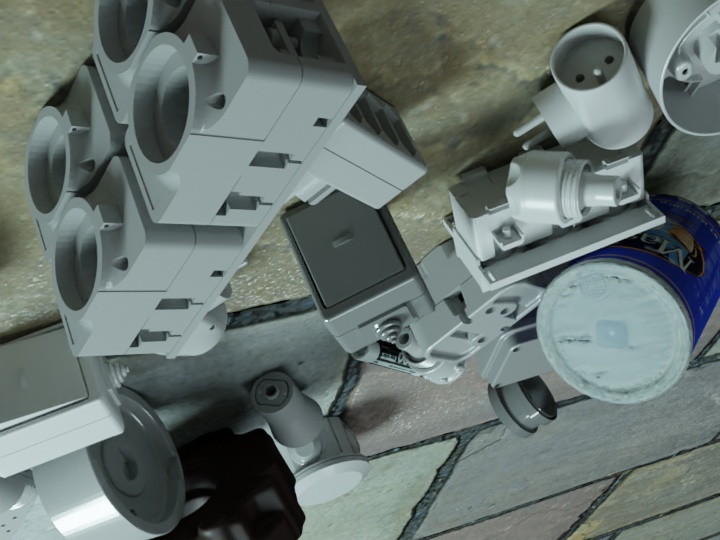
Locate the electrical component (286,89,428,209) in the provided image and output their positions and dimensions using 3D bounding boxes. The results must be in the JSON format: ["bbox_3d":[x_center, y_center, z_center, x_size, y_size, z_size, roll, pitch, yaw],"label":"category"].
[{"bbox_3d":[-0.021,-0.060,0.574,0.076,0.047,0.083,-36,150,21],"label":"electrical component"}]

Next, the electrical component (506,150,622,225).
[{"bbox_3d":[0.120,-0.047,0.625,0.062,0.043,0.043,6,164,28],"label":"electrical component"}]

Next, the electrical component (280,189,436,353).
[{"bbox_3d":[0.000,0.000,0.639,0.062,0.096,0.061,-27,151,3],"label":"electrical component"}]

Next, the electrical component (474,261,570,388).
[{"bbox_3d":[0.147,0.042,0.865,0.113,0.057,0.078,-14,150,-18],"label":"electrical component"}]

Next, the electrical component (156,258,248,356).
[{"bbox_3d":[-0.103,0.011,0.634,0.079,0.043,0.077,-32,151,14],"label":"electrical component"}]

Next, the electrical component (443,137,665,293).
[{"bbox_3d":[0.122,-0.042,0.696,0.121,0.078,0.063,-21,129,-7],"label":"electrical component"}]

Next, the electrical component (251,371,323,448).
[{"bbox_3d":[-0.058,0.106,0.830,0.044,0.044,0.065,-26,147,2],"label":"electrical component"}]

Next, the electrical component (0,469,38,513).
[{"bbox_3d":[-0.254,0.145,0.740,0.043,0.043,0.081,-28,151,5],"label":"electrical component"}]

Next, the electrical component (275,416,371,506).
[{"bbox_3d":[-0.035,0.169,0.941,0.080,0.051,0.080,-19,151,-11],"label":"electrical component"}]

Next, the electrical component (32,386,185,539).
[{"bbox_3d":[-0.175,0.139,0.730,0.060,0.108,0.108,-27,152,16],"label":"electrical component"}]

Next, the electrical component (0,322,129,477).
[{"bbox_3d":[-0.189,0.073,0.652,0.096,0.061,0.061,-21,151,-8],"label":"electrical component"}]

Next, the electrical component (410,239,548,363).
[{"bbox_3d":[0.078,0.015,0.763,0.095,0.059,0.054,-41,148,27],"label":"electrical component"}]

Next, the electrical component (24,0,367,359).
[{"bbox_3d":[-0.087,-0.055,0.470,0.060,0.105,0.186,1,142,-38],"label":"electrical component"}]

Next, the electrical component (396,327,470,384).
[{"bbox_3d":[0.053,0.060,0.837,0.048,0.048,0.062,-38,142,23],"label":"electrical component"}]

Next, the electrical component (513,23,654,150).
[{"bbox_3d":[0.127,-0.097,0.630,0.079,0.044,0.077,-32,151,13],"label":"electrical component"}]

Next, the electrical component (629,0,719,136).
[{"bbox_3d":[0.206,-0.132,0.612,0.099,0.064,0.099,-19,151,-11],"label":"electrical component"}]
